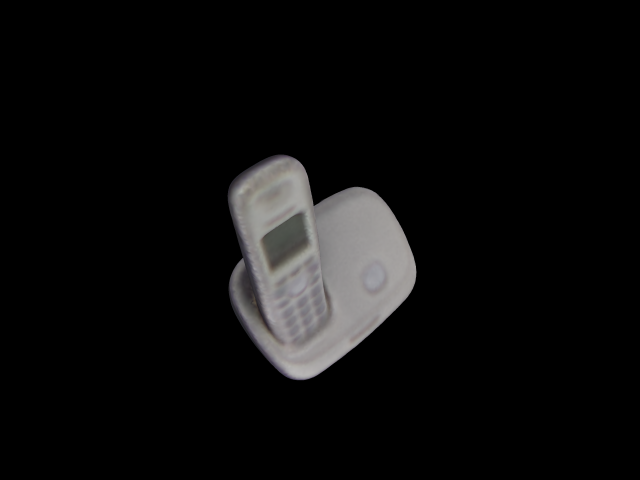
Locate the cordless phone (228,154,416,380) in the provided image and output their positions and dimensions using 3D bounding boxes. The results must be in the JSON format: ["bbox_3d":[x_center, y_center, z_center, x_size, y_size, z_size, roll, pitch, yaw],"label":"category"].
[{"bbox_3d":[0.004,0.001,0.400,0.148,0.185,0.094,-39,62,-24],"label":"cordless phone"}]
